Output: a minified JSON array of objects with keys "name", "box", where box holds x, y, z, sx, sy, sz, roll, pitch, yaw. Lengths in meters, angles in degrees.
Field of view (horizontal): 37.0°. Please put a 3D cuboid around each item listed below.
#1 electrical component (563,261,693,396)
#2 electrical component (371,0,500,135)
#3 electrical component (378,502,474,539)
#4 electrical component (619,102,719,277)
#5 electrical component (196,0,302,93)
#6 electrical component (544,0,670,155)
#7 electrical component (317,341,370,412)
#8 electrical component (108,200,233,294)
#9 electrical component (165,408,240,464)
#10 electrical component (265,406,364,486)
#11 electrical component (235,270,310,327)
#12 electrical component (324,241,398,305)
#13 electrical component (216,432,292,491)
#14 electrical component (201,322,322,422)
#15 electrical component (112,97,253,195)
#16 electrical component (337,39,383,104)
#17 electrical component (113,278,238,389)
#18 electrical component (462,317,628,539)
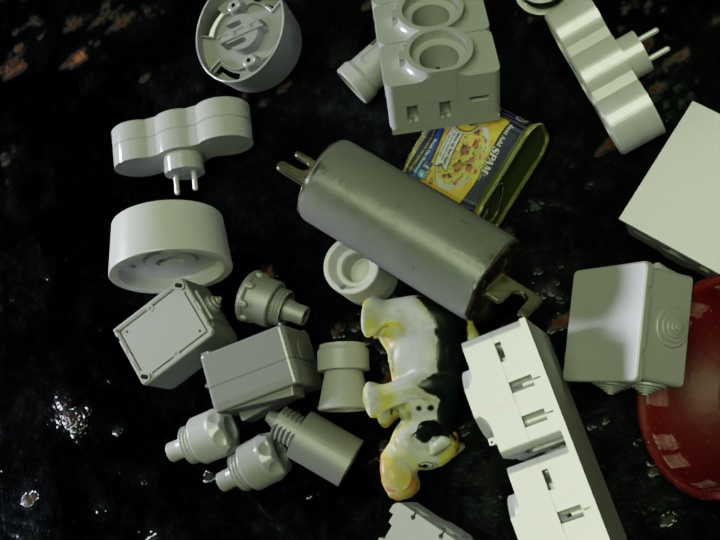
[{"name":"electrical component","box":[0.204,0.044,0.815,0.048,0.100,0.099,12,80,-24]},{"name":"electrical component","box":[0.059,-0.191,0.887,0.089,0.061,0.150,-8,52,2]},{"name":"electrical component","box":[0.060,0.226,0.848,0.089,0.056,0.050,30,90,22]},{"name":"electrical component","box":[0.307,-0.032,0.810,0.186,0.060,0.105,32,91,22]},{"name":"electrical component","box":[-0.103,-0.214,0.988,0.099,0.064,0.099,-4,78,19]},{"name":"electrical component","box":[0.214,-0.169,0.874,0.074,0.052,0.138,-29,71,12]},{"name":"electrical component","box":[-0.014,0.090,0.907,0.045,0.045,0.055,-6,77,18]},{"name":"electrical component","box":[-0.169,-0.026,0.954,0.108,0.108,0.060,-14,69,16]},{"name":"electrical component","box":[-0.140,0.149,0.940,0.062,0.043,0.043,-24,73,14]},{"name":"electrical component","box":[-0.042,0.141,0.897,0.081,0.043,0.043,29,90,7]},{"name":"electrical component","box":[-0.075,0.030,0.941,0.062,0.048,0.048,20,86,15]},{"name":"electrical component","box":[0.000,0.000,0.918,0.055,0.047,0.055,-4,78,19]},{"name":"electrical component","box":[-0.094,0.169,0.920,0.062,0.043,0.043,-29,71,14]},{"name":"electrical component","box":[-0.089,0.093,0.923,0.096,0.062,0.061,-22,73,14]},{"name":"electrical component","box":[-0.163,-0.106,0.994,0.138,0.052,0.073,-12,76,18]},{"name":"electrical component","box":[0.009,-0.178,0.955,0.046,0.040,0.040,-43,69,2]},{"name":"electrical component","box":[-0.156,0.054,0.955,0.096,0.061,0.061,-37,70,9]},{"name":"electrical component","box":[0.139,0.139,0.811,0.060,0.105,0.186,-23,73,14]}]
